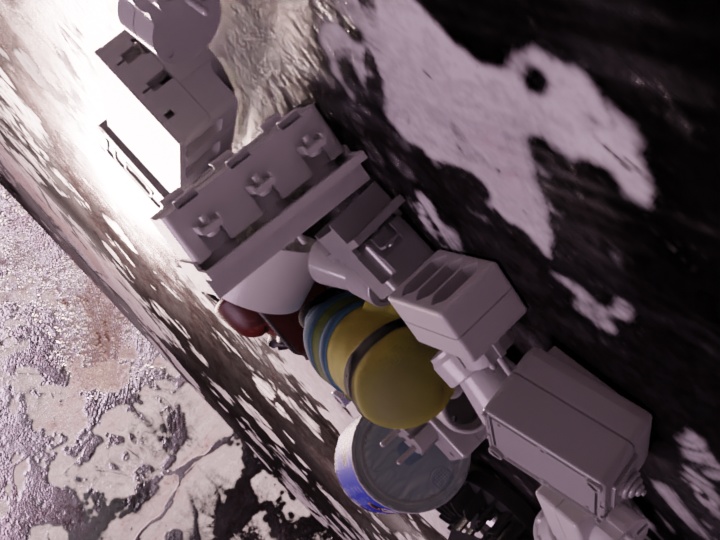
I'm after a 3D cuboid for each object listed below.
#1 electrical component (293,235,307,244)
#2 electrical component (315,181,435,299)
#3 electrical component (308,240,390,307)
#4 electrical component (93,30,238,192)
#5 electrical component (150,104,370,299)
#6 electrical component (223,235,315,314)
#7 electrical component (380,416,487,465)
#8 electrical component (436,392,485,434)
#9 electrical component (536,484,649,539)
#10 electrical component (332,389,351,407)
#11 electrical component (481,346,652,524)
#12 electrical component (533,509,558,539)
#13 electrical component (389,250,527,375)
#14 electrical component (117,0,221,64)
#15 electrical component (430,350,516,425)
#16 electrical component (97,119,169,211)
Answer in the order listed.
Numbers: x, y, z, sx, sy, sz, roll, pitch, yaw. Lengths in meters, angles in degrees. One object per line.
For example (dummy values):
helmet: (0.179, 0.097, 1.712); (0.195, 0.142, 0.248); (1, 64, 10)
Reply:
electrical component: (-0.065, -0.048, 0.797); (0.073, 0.052, 0.138); (53, 165, -18)
electrical component: (0.011, -0.016, 0.687); (0.064, 0.042, 0.081); (45, 166, -5)
electrical component: (0.000, 0.000, 0.763); (0.065, 0.044, 0.044); (27, 155, 42)
electrical component: (-0.141, -0.121, 0.807); (0.089, 0.062, 0.150); (47, 165, 3)
electrical component: (-0.064, -0.045, 0.667); (0.063, 0.121, 0.079); (55, 164, -16)
electrical component: (-0.078, -0.009, 0.847); (0.099, 0.064, 0.099); (19, -160, -7)
electrical component: (0.050, 0.122, 0.861); (0.083, 0.076, 0.047); (47, 165, 3)
electrical component: (0.076, 0.102, 0.813); (0.040, 0.040, 0.046); (48, 170, -1)
electrical component: (0.165, 0.170, 0.717); (0.077, 0.047, 0.065); (38, 164, 41)
electrical component: (0.003, 0.094, 0.949); (0.043, 0.062, 0.043); (44, 165, 15)
electrical component: (0.127, 0.095, 0.621); (0.096, 0.061, 0.061); (31, 159, 27)
electrical component: (0.159, 0.192, 0.799); (0.048, 0.048, 0.062); (45, 158, 9)
electrical component: (0.067, 0.034, 0.646); (0.076, 0.047, 0.066); (54, 164, -22)
electrical component: (-0.113, -0.171, 0.618); (0.074, 0.052, 0.138); (40, 164, 27)
electrical component: (0.079, 0.066, 0.699); (0.055, 0.045, 0.045); (48, 165, 2)
electrical component: (-0.181, -0.100, 0.980); (0.113, 0.057, 0.078); (48, 165, -2)
